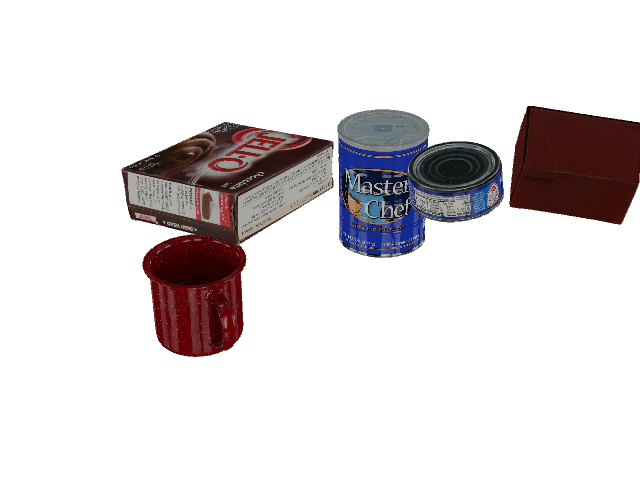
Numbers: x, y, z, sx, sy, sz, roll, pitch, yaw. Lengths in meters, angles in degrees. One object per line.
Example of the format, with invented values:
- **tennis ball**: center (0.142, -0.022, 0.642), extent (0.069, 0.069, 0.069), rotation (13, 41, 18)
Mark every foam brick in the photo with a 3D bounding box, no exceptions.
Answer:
- **foam brick**: center (0.171, -0.051, 0.718), extent (0.078, 0.051, 0.053), rotation (10, -30, 4)

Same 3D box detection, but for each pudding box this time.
- **pudding box**: center (-0.057, -0.040, 0.688), extent (0.090, 0.039, 0.113), rotation (12, 29, 30)

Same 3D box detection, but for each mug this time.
- **mug**: center (-0.106, 0.057, 0.966), extent (0.093, 0.081, 0.117), rotation (-18, 35, -28)

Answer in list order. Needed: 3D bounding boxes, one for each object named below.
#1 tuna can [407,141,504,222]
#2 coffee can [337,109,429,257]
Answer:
- **tuna can**: center (0.121, -0.054, 0.959), extent (0.086, 0.034, 0.086), rotation (-7, 35, 5)
- **coffee can**: center (0.071, -0.066, 1.222), extent (0.103, 0.140, 0.103), rotation (-1, 30, 0)
